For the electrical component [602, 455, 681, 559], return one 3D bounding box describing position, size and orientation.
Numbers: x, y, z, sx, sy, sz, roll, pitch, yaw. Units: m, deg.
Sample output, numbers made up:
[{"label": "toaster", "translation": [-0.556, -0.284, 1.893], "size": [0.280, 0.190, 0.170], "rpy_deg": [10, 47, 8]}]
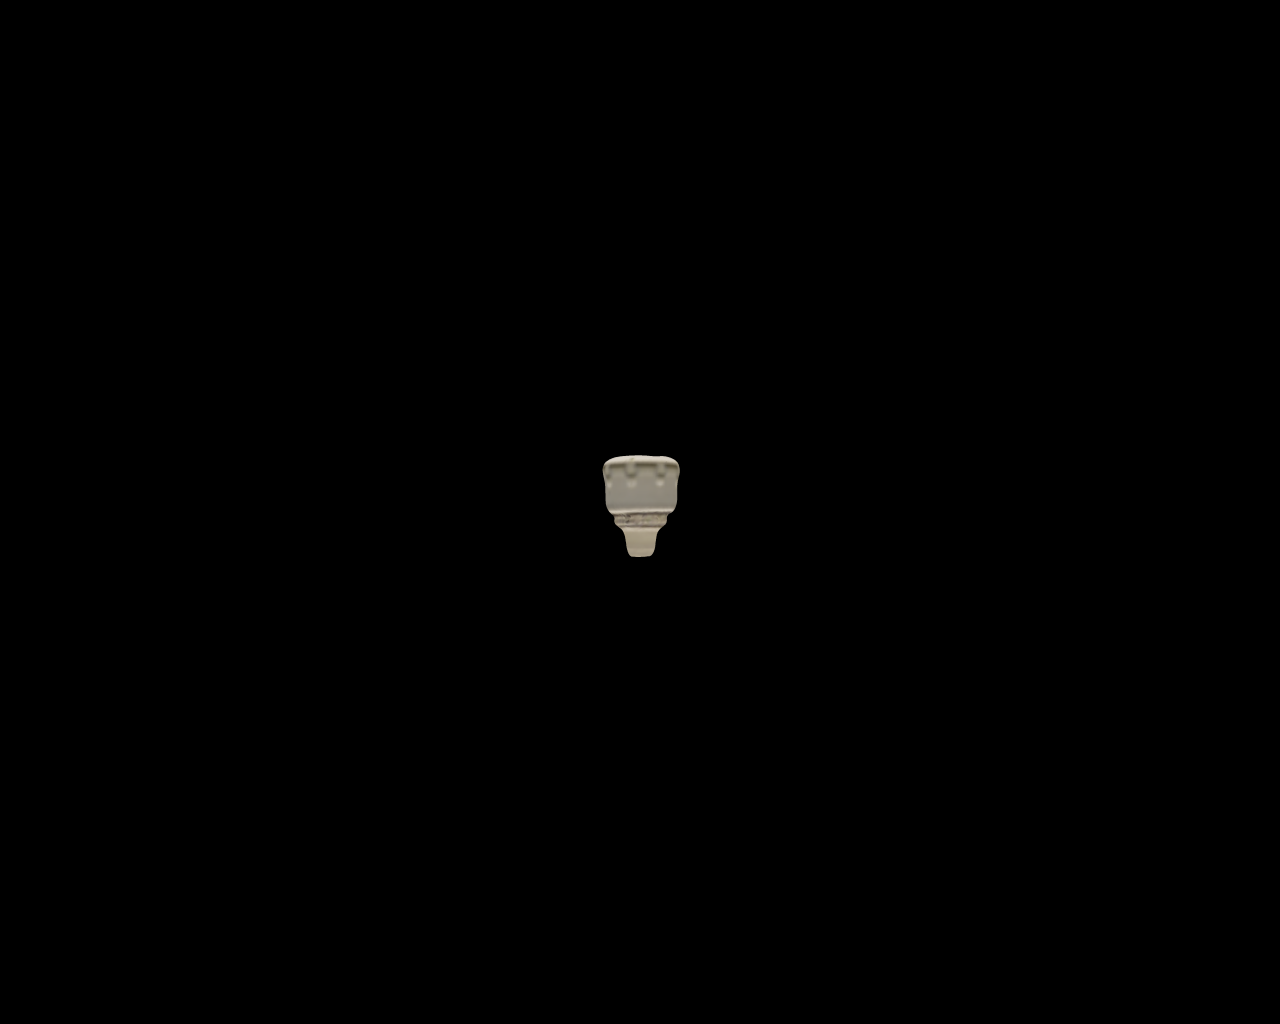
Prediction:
[{"label": "electrical component", "translation": [0.001, -0.003, 0.650], "size": [0.048, 0.062, 0.048], "rpy_deg": [0, -3, 0]}]
